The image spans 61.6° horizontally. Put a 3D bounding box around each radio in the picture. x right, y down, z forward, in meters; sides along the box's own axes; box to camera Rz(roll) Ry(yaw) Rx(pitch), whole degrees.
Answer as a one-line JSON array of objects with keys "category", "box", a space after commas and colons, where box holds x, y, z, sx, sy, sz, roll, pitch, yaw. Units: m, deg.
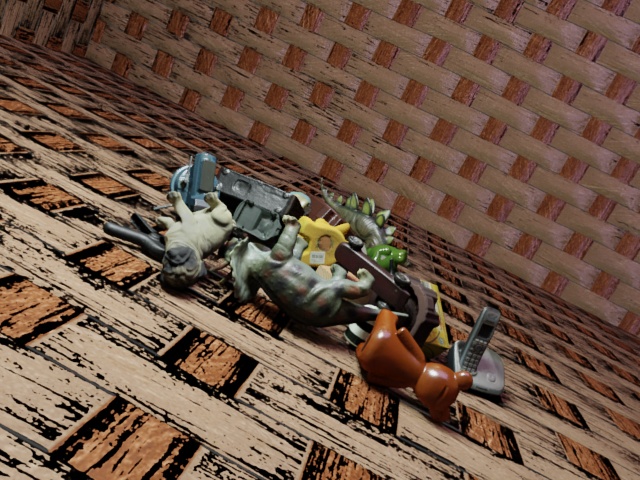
[{"category": "radio", "box": [-0.161, -0.101, 1.370, 0.230, 0.073, 0.131, 21, -14, 12]}]

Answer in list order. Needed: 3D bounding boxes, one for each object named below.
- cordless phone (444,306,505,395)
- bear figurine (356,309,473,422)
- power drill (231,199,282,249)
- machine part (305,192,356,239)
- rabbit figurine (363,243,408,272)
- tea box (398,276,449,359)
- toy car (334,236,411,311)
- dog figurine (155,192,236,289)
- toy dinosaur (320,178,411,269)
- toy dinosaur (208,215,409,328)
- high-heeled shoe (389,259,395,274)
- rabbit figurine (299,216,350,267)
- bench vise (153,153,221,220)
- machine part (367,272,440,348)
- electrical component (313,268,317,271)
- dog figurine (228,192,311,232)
[{"category": "cordless phone", "box": [0.366, 0.239, 1.182, 0.146, 0.184, 0.089, 21, 9, -22]}, {"category": "bear figurine", "box": [0.170, 0.231, 0.991, 0.196, 0.120, 0.132, 28, 10, 2]}, {"category": "power drill", "box": [-0.172, -0.031, 1.329, 0.232, 0.086, 0.207, 26, -19, 0]}, {"category": "machine part", "box": [0.018, -0.047, 1.683, 0.201, 0.087, 0.201, 40, -4, 45]}, {"category": "rabbit figurine", "box": [0.165, 0.068, 1.618, 0.159, 0.121, 0.170, 36, 30, 18]}, {"category": "tea box", "box": [0.231, 0.178, 1.244, 0.098, 0.068, 0.170, 21, 48, -24]}, {"category": "toy car", "box": [0.113, 0.073, 1.161, 0.202, 0.089, 0.053, 37, 21, 26]}, {"category": "dog figurine", "box": [-0.225, 0.015, 1.030, 0.172, 0.121, 0.191, -2, 50, -25]}, {"category": "toy dinosaur", "box": [0.133, -0.051, 1.829, 0.472, 0.198, 0.105, 36, 13, 31]}, {"category": "toy dinosaur", "box": [-0.033, 0.095, 1.053, 0.405, 0.192, 0.131, 34, -18, 7]}, {"category": "high-heeled shoe", "box": [0.119, 0.118, 1.504, 0.249, 0.145, 0.086, 0, -4, 38]}, {"category": "rabbit figurine", "box": [-0.003, -0.004, 1.301, 0.162, 0.121, 0.173, -7, 8, -20]}, {"category": "bench vise", "box": [-0.294, -0.080, 1.253, 0.129, 0.223, 0.241, -3, -5, -32]}, {"category": "machine part", "box": [0.177, 0.160, 1.171, 0.056, 0.179, 0.180, 21, 14, -38]}, {"category": "electrical component", "box": [-0.037, 0.058, 1.360, 0.075, 0.047, 0.119, 28, -2, 15]}, {"category": "dog figurine", "box": [-0.156, -0.094, 1.489, 0.219, 0.191, 0.108, 36, -8, 11]}]
